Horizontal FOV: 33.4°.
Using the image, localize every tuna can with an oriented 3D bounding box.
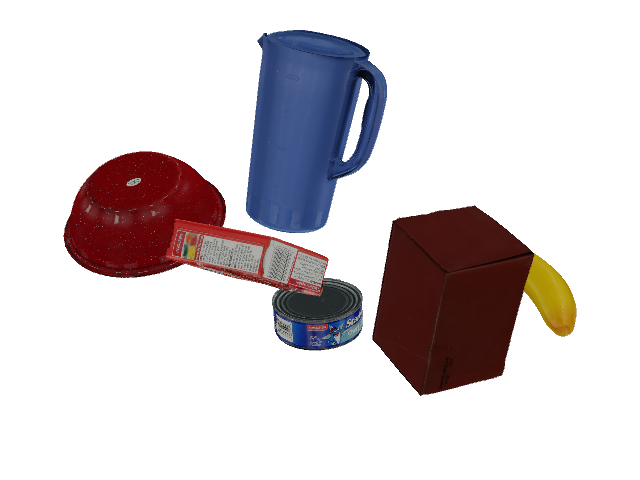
[{"bbox_3d":[-0.002,0.069,1.010,0.086,0.034,0.086,-2,25,1],"label":"tuna can"}]

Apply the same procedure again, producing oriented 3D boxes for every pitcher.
[{"bbox_3d":[-0.016,-0.134,1.337,0.144,0.243,0.149,4,22,-15],"label":"pitcher"}]

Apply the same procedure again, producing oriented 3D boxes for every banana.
[{"bbox_3d":[0.196,0.038,1.059,0.069,0.037,0.198,-34,36,-18],"label":"banana"}]

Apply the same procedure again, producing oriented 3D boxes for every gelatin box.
[{"bbox_3d":[-0.046,0.012,0.702,0.073,0.030,0.089,11,-5,26],"label":"gelatin box"}]

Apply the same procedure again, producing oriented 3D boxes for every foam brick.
[{"bbox_3d":[0.065,0.029,0.537,0.052,0.078,0.051,-9,37,-26],"label":"foam brick"}]

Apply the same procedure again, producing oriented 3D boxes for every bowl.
[{"bbox_3d":[-0.175,-0.037,1.034,0.162,0.055,0.162,-5,42,4],"label":"bowl"}]
